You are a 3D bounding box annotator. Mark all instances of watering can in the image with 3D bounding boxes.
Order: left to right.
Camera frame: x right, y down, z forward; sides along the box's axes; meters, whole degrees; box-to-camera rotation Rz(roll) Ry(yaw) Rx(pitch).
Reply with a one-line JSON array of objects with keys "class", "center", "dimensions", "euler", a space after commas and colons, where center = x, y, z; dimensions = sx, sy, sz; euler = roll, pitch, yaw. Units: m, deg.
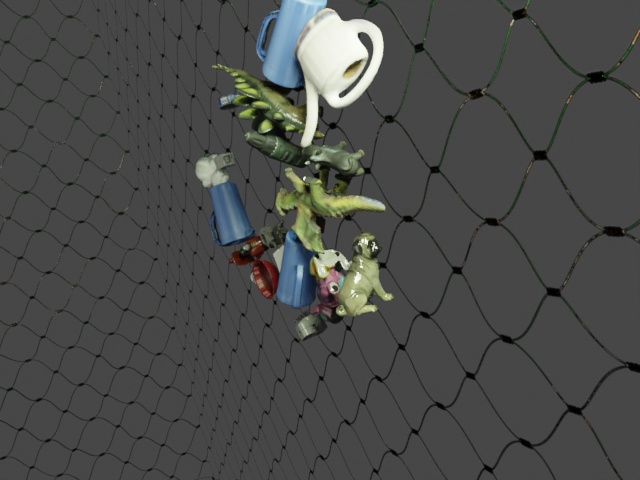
[{"class": "watering can", "center": [0.009, -0.409, 1.271], "dimensions": [0.342, 0.104, 0.227], "euler": [-44, 70, 34]}]

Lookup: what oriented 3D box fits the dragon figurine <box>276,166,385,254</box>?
[{"class": "dragon figurine", "center": [0.004, -0.073, 1.452], "dimensions": [0.415, 0.123, 0.238], "euler": [33, 129, 38]}]

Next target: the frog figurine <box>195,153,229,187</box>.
[{"class": "frog figurine", "center": [-0.443, -0.269, 2.115], "dimensions": [0.135, 0.122, 0.163], "euler": [-56, 43, 30]}]
